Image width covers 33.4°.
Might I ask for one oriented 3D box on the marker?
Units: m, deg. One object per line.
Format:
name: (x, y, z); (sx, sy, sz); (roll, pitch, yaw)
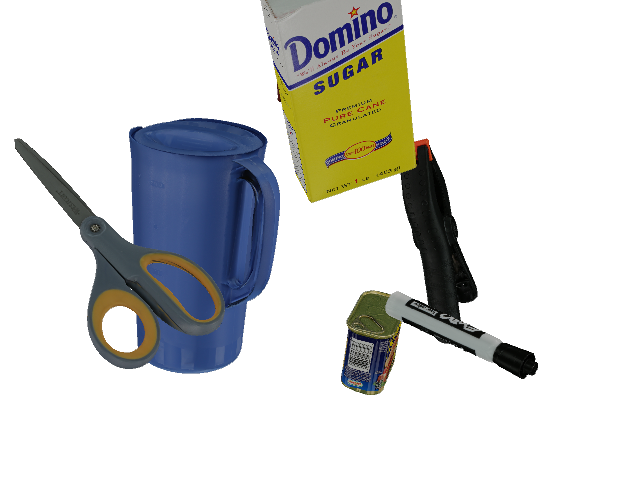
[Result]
marker: (0.096, 0.065, 0.737); (0.121, 0.020, 0.020); (24, 15, 37)

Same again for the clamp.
clamp: (0.099, 0.002, 0.918); (0.039, 0.171, 0.120); (-16, 19, 14)

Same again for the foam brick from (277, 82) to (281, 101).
foam brick: (-0.005, -0.167, 1.099); (0.078, 0.051, 0.053); (2, 11, -5)

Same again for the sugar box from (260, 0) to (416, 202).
sugar box: (0.017, -0.115, 0.785); (0.093, 0.048, 0.176); (-20, -42, -8)

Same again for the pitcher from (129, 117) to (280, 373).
pitcher: (-0.119, 0.008, 1.060); (0.145, 0.243, 0.149); (3, 21, -5)

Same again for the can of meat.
can of meat: (0.061, 0.120, 1.255); (0.057, 0.084, 0.102); (14, 26, 11)

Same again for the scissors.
scissors: (-0.156, 0.011, 0.706); (0.202, 0.096, 0.016); (32, -30, 13)
